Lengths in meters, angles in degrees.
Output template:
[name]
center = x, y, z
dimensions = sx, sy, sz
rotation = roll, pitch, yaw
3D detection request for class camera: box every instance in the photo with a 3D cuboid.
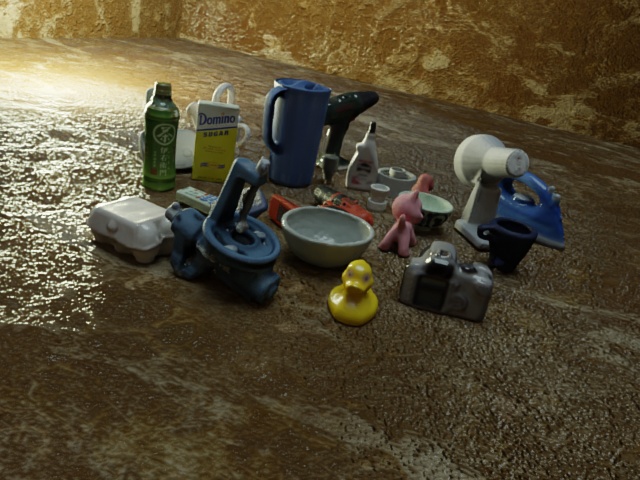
[camera]
center = 0.215, 0.052, 0.962
dimensions = 0.143, 0.101, 0.137
rotation = 13, 24, 7

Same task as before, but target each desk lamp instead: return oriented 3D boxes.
[desk lamp]
center = 0.372, -0.112, 1.251
dimensions = 0.118, 0.213, 0.203
rotation = 2, 25, -17

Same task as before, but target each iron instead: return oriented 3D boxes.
[iron]
center = 0.483, -0.093, 1.342
dimensions = 0.119, 0.141, 0.257
rotation = -8, 30, -35

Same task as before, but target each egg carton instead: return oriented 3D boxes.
[egg carton]
center = -0.308, -0.020, 0.952
dimensions = 0.150, 0.069, 0.107
rotation = 21, 26, 24

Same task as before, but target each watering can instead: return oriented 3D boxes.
[watering can]
center = -0.256, -0.299, 1.440
dimensions = 0.173, 0.194, 0.101
rotation = 9, 24, -3

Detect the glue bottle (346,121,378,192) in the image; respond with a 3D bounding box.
[glue bottle]
center = 0.114, -0.208, 1.410
dimensions = 0.078, 0.173, 0.037
rotation = 8, 24, -4

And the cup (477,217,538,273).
[cup]
center = 0.352, 0.013, 1.110
dimensions = 0.118, 0.095, 0.091
rotation = 4, 24, -12

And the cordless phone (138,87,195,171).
[cordless phone]
center = -0.339, -0.254, 1.318
dimensions = 0.148, 0.185, 0.093
rotation = -11, 31, -39

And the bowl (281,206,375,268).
[bowl]
center = 0.009, 0.004, 1.020
dimensions = 0.167, 0.075, 0.167
rotation = 9, 24, -4

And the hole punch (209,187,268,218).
[hole punch]
center = -0.151, -0.046, 1.047
dimensions = 0.101, 0.091, 0.108
rotation = 0, 26, -22

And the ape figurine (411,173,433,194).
[ape figurine]
center = 0.243, -0.111, 1.348
dimensions = 0.076, 0.092, 0.077
rotation = -3, 27, -27

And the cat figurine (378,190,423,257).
[cat figurine]
center = 0.168, -0.044, 1.136
dimensions = 0.067, 0.118, 0.128
rotation = 16, 24, 13

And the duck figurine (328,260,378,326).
[duck figurine]
center = 0.056, 0.070, 0.876
dimensions = 0.077, 0.086, 0.104
rotation = 13, 24, 7

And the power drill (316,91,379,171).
[power drill]
center = 0.060, -0.299, 1.549
dimensions = 0.230, 0.208, 0.075
rotation = -14, 33, -43

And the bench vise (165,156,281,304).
[bench vise]
center = -0.148, -0.028, 0.848
dimensions = 0.207, 0.220, 0.121
rotation = 13, 24, 7
